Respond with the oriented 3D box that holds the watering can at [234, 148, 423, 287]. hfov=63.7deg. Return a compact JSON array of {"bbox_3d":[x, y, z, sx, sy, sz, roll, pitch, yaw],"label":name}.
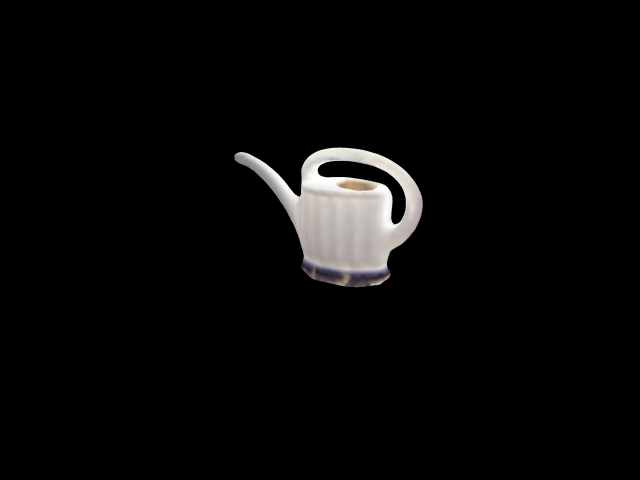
[{"bbox_3d":[0.003,-0.043,0.850,0.348,0.222,0.105,10,17,31],"label":"watering can"}]
